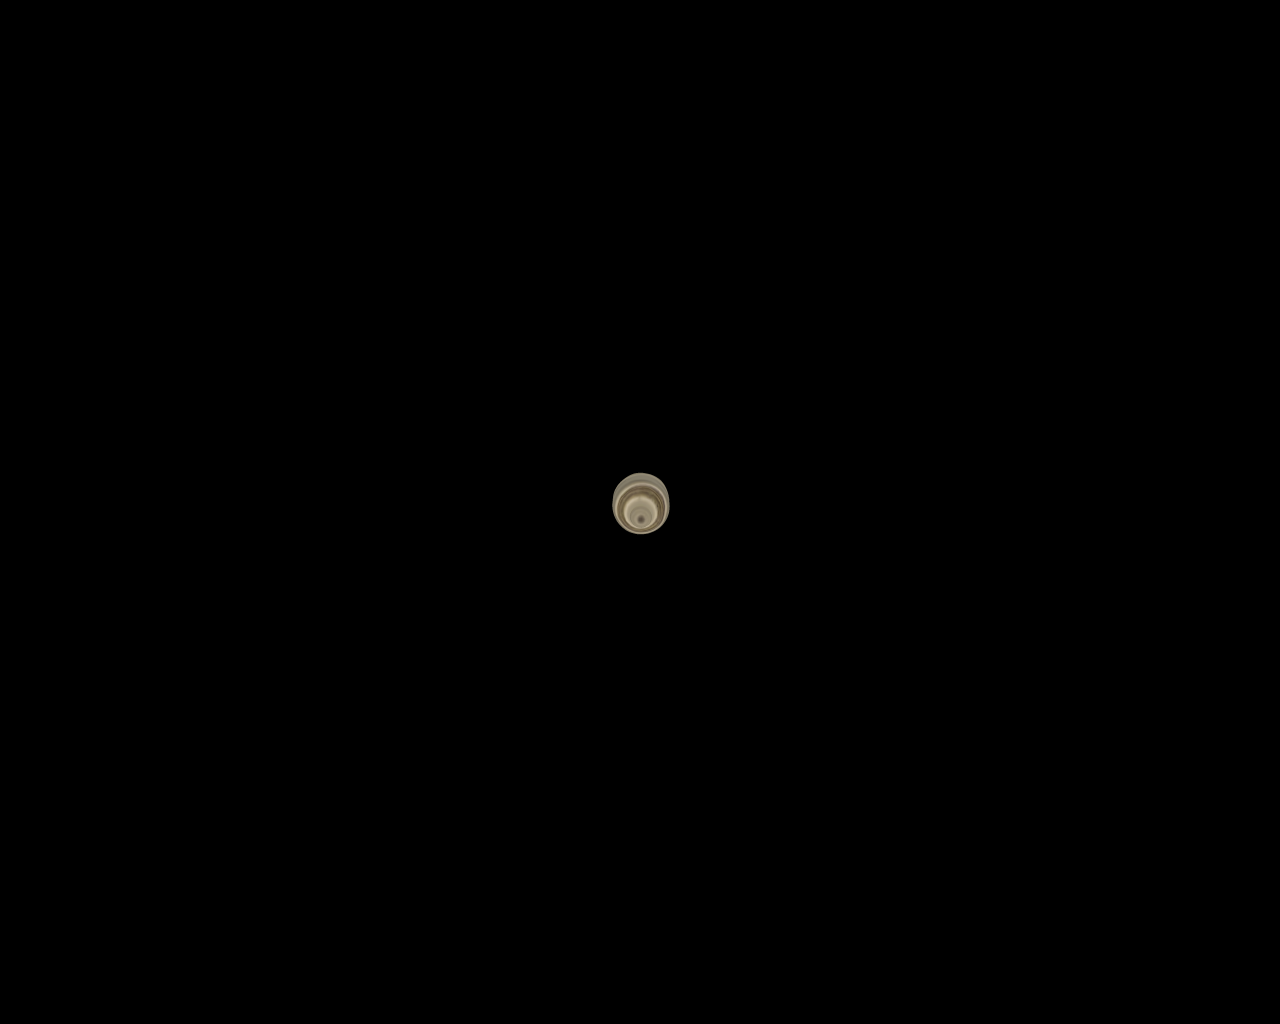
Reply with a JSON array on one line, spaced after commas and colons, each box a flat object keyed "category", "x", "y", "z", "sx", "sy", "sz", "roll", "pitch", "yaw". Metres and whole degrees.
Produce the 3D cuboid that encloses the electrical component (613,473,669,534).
[{"category": "electrical component", "x": 0.001, "y": -0.003, "z": 0.650, "sx": 0.035, "sy": 0.035, "sz": 0.061, "roll": 0, "pitch": 13, "yaw": 0}]
